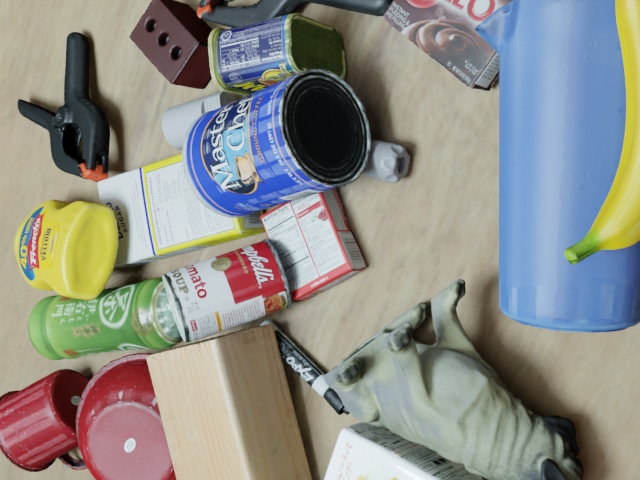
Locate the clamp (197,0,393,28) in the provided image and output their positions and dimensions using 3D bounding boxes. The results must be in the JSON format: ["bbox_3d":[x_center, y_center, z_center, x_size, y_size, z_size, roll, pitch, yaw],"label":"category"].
[{"bbox_3d":[-0.032,-0.261,0.985,0.210,0.036,0.164,-12,87,35],"label":"clamp"}]

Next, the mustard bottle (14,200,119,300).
[{"bbox_3d":[-0.274,0.006,1.114,0.192,0.058,0.096,6,86,56],"label":"mustard bottle"}]

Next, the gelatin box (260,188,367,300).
[{"bbox_3d":[-0.006,0.001,0.979,0.073,0.030,0.089,-30,75,32],"label":"gelatin box"}]

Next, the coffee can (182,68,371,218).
[{"bbox_3d":[-0.040,-0.082,0.938,0.141,0.102,0.103,-14,83,47],"label":"coffee can"}]

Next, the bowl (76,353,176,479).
[{"bbox_3d":[-0.175,0.195,1.046,0.162,0.055,0.162,2,97,12],"label":"bowl"}]

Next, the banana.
[{"bbox_3d":[0.211,-0.078,0.706,0.037,0.069,0.198,16,100,54],"label":"banana"}]

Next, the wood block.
[{"bbox_3d":[-0.077,0.191,0.980,0.091,0.090,0.206,-16,87,35],"label":"wood block"}]

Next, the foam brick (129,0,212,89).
[{"bbox_3d":[-0.138,-0.194,1.048,0.078,0.051,0.053,48,114,23],"label":"foam brick"}]

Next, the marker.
[{"bbox_3d":[-0.014,0.119,0.992,0.121,0.020,0.020,42,112,25],"label":"marker"}]

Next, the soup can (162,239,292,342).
[{"bbox_3d":[-0.086,0.047,0.979,0.068,0.102,0.068,162,90,-77],"label":"soup can"}]

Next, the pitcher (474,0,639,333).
[{"bbox_3d":[0.204,-0.058,0.793,0.149,0.144,0.243,8,99,45],"label":"pitcher"}]

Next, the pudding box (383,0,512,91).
[{"bbox_3d":[0.120,-0.191,0.887,0.114,0.039,0.090,44,113,25],"label":"pudding box"}]

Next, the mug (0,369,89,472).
[{"bbox_3d":[-0.278,0.197,1.133,0.082,0.093,0.117,-29,106,25],"label":"mug"}]

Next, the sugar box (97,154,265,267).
[{"bbox_3d":[-0.140,-0.034,1.057,0.177,0.048,0.093,-13,83,36],"label":"sugar box"}]

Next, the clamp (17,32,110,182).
[{"bbox_3d":[-0.271,-0.124,1.136,0.120,0.039,0.171,-39,57,35],"label":"clamp"}]

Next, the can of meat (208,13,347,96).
[{"bbox_3d":[-0.036,-0.164,0.954,0.084,0.101,0.057,-6,86,31],"label":"can of meat"}]
